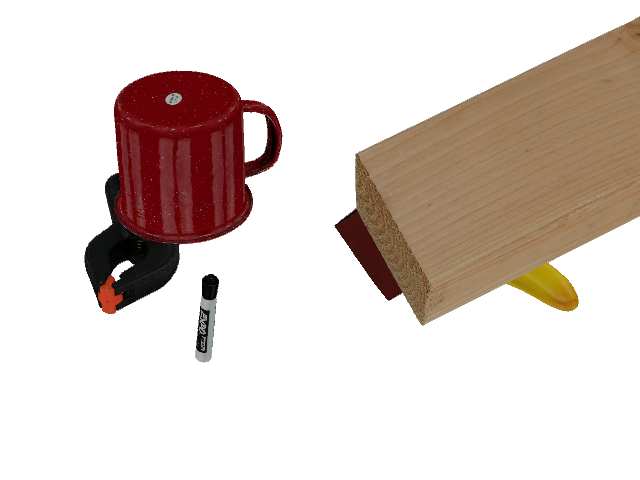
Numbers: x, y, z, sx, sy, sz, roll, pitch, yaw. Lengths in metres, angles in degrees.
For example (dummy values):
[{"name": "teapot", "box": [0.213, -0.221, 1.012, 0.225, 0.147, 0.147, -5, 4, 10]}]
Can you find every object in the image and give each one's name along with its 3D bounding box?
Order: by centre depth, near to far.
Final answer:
[{"name": "wood block", "box": [0.132, -0.043, 0.637, 0.206, 0.091, 0.090, -26, -19, -7]}, {"name": "mug", "box": [-0.079, -0.060, 0.697, 0.117, 0.081, 0.093, -13, 39, -19]}, {"name": "foam brick", "box": [0.061, -0.002, 0.855, 0.051, 0.078, 0.052, -34, 3, 40]}, {"name": "clamp", "box": [-0.162, -0.005, 0.928, 0.120, 0.039, 0.171, 10, 36, 20]}, {"name": "banana", "box": [0.174, 0.030, 1.060, 0.198, 0.037, 0.069, 14, 40, 35]}, {"name": "marker", "box": [-0.126, 0.086, 1.190, 0.020, 0.121, 0.020, 6, 37, -5]}]
